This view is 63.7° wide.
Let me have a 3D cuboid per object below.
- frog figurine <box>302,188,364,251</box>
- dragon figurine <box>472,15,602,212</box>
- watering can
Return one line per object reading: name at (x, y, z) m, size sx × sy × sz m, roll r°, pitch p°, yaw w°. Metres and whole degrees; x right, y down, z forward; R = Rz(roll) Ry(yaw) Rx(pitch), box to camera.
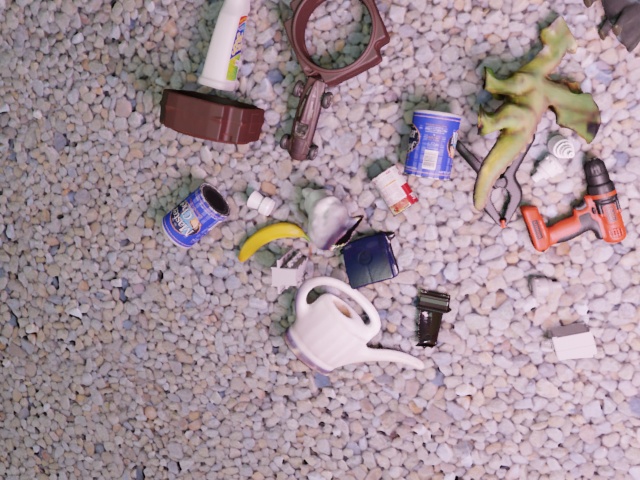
frog figurine at (0.004, -0.059, 1.172) m, size 0.124 × 0.161 × 0.135 m, roll -40°, pitch -17°, yaw -20°
dragon figurine at (0.435, -0.247, 1.026) m, size 0.243 × 0.413 × 0.121 m, roll 5°, pitch -7°, yaw 9°
watering can at (0.062, 0.242, 1.229) m, size 0.222 × 0.347 × 0.105 m, roll -45°, pitch 4°, yaw 17°
